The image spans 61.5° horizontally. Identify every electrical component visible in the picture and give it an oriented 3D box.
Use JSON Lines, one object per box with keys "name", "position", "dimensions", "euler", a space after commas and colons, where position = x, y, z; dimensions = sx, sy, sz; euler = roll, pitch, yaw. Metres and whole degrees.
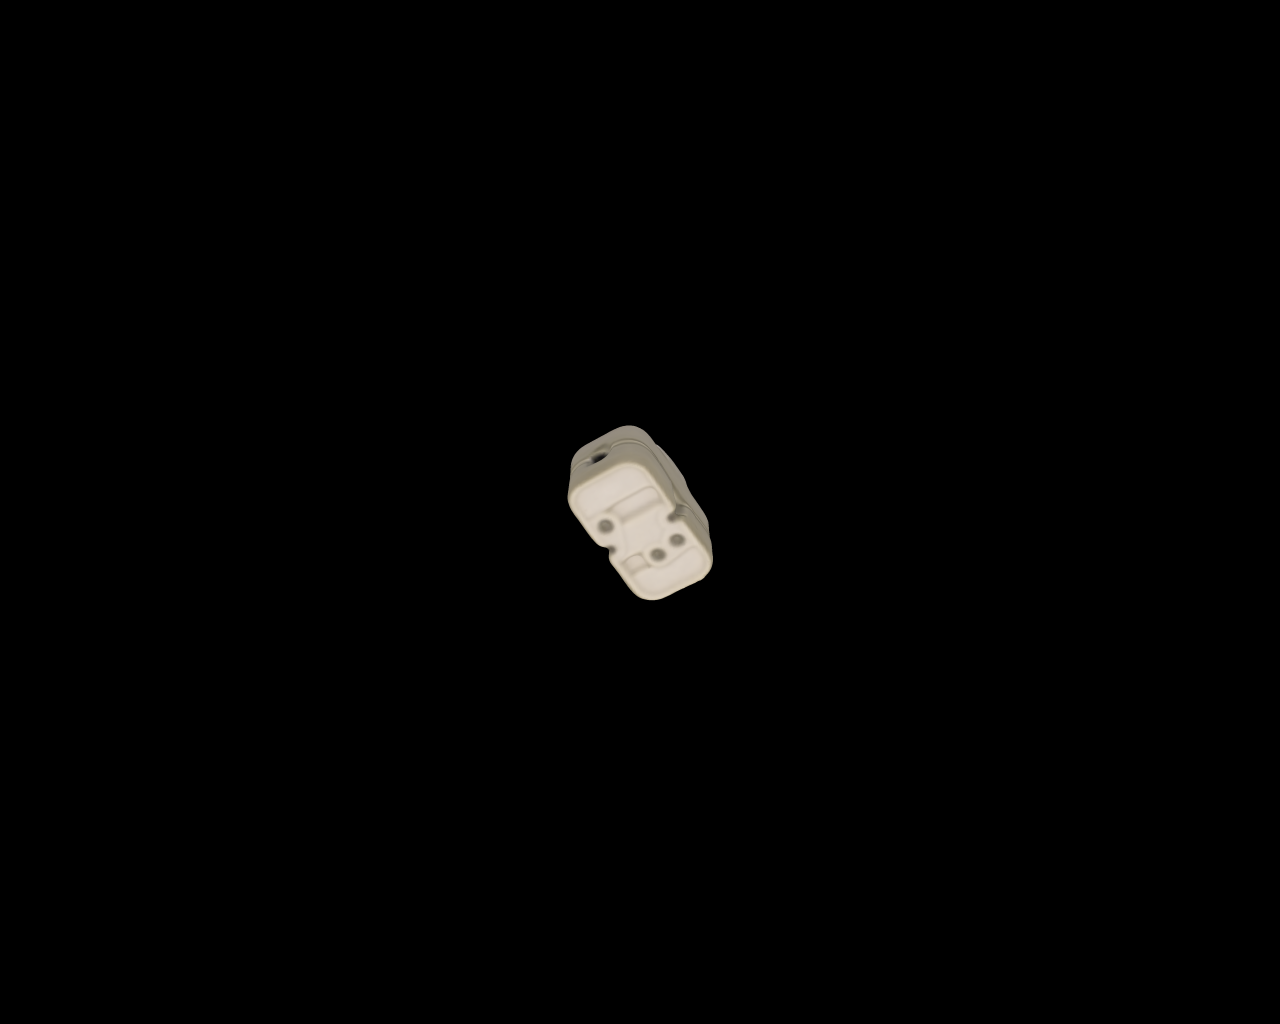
{"name": "electrical component", "position": [0.001, -0.003, 0.650], "dimensions": [0.053, 0.095, 0.059], "euler": [-28, 28, 16]}
